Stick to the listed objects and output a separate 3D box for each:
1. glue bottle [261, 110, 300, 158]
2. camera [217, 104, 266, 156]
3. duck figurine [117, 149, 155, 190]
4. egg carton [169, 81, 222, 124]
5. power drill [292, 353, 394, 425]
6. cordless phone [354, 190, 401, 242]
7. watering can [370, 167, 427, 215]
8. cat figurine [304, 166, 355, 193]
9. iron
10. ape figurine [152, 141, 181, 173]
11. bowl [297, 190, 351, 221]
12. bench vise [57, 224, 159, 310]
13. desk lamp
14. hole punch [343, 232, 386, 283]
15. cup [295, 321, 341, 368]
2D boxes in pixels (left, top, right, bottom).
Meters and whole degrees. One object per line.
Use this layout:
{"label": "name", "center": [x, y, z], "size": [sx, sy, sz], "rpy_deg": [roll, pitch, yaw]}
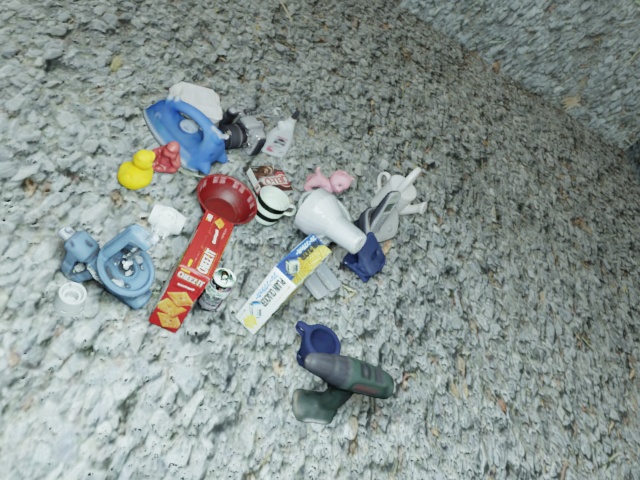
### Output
{"label": "glue bottle", "center": [-0.104, -0.312, 1.655], "size": [0.078, 0.173, 0.037], "rpy_deg": [13, 48, -28]}
{"label": "camera", "center": [-0.235, -0.314, 1.614], "size": [0.137, 0.100, 0.143], "rpy_deg": [-21, 69, -45]}
{"label": "duck figurine", "center": [-0.429, -0.175, 1.360], "size": [0.077, 0.086, 0.105], "rpy_deg": [38, 41, -3]}
{"label": "egg carton", "center": [-0.350, -0.384, 1.612], "size": [0.151, 0.069, 0.107], "rpy_deg": [7, 51, -33]}
{"label": "power drill", "center": [0.029, 0.308, 1.191], "size": [0.230, 0.208, 0.075], "rpy_deg": [15, 47, -27]}
{"label": "cordless phone", "center": [0.199, -0.078, 1.670], "size": [0.148, 0.184, 0.094], "rpy_deg": [-16, 65, -43]}
{"label": "watering can", "center": [0.254, -0.148, 1.765], "size": [0.173, 0.193, 0.101], "rpy_deg": [32, 42, -9]}
{"label": "cat figurine", "center": [0.034, -0.175, 1.682], "size": [0.128, 0.117, 0.067], "rpy_deg": [25, 44, -17]}
{"label": "iron", "center": [-0.346, -0.296, 1.485], "size": [0.258, 0.141, 0.119], "rpy_deg": [42, 41, 1]}
{"label": "ape figurine", "center": [-0.377, -0.211, 1.425], "size": [0.078, 0.092, 0.076], "rpy_deg": [40, 41, -1]}
{"label": "bowl", "center": [-0.001, -0.052, 1.582], "size": [0.168, 0.074, 0.167], "rpy_deg": [20, 45, -22]}
{"label": "bench vise", "center": [-0.403, 0.032, 1.099], "size": [0.208, 0.219, 0.121], "rpy_deg": [21, 45, -21]}
{"label": "desk lamp", "center": [0.013, 0.005, 1.438], "size": [0.203, 0.213, 0.118], "rpy_deg": [50, 42, 11]}
{"label": "hole punch", "center": [0.136, 0.046, 1.587], "size": [0.101, 0.091, 0.109], "rpy_deg": [42, 41, 1]}
{"label": "cup", "center": [-0.023, 0.242, 1.296], "size": [0.118, 0.094, 0.092], "rpy_deg": [41, 41, 1]}
